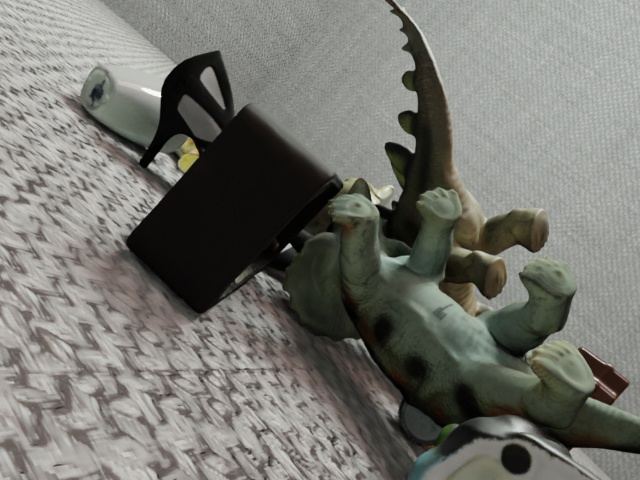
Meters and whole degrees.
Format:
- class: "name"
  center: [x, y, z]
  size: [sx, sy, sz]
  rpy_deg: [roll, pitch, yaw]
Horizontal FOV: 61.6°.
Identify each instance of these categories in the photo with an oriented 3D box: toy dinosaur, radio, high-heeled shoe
- class: "toy dinosaur"
  center: [0.101, 0.082, 0.442]
  size: [0.405, 0.131, 0.192]
  rpy_deg: [48, -33, 33]
- class: "radio"
  center: [-0.051, -0.024, 0.436]
  size: [0.073, 0.131, 0.229]
  rpy_deg: [44, 5, 2]
- class: "high-heeled shoe"
  center: [-0.075, -0.076, 0.583]
  size: [0.248, 0.145, 0.086]
  rpy_deg: [39, 8, -24]
- class: "toy dinosaur"
  center: [0.124, -0.001, 0.569]
  size: [0.199, 0.105, 0.470]
  rpy_deg: [24, -53, 43]

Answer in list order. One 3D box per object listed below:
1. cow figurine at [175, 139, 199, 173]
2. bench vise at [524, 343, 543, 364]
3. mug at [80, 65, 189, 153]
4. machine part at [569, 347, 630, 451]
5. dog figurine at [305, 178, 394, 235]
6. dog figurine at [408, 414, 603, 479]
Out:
- class: "cow figurine"
  center: [-0.189, -0.151, 0.739]
  size: [0.167, 0.068, 0.098]
  rpy_deg: [48, 1, 10]
- class: "bench vise"
  center: [0.323, 0.226, 1.006]
  size: [0.223, 0.129, 0.241]
  rpy_deg: [33, -24, -22]
- class: "mug"
  center: [-0.209, -0.157, 0.595]
  size: [0.110, 0.081, 0.107]
  rpy_deg: [51, 17, 22]
- class: "machine part"
  center: [0.363, 0.262, 0.813]
  size: [0.087, 0.201, 0.200]
  rpy_deg: [44, 6, 31]
- class: "dog figurine"
  center: [-0.012, -0.058, 0.728]
  size: [0.191, 0.121, 0.172]
  rpy_deg: [32, -19, 13]
- class: "dog figurine"
  center: [0.156, 0.205, 0.345]
  size: [0.192, 0.108, 0.219]
  rpy_deg: [43, 1, 31]
